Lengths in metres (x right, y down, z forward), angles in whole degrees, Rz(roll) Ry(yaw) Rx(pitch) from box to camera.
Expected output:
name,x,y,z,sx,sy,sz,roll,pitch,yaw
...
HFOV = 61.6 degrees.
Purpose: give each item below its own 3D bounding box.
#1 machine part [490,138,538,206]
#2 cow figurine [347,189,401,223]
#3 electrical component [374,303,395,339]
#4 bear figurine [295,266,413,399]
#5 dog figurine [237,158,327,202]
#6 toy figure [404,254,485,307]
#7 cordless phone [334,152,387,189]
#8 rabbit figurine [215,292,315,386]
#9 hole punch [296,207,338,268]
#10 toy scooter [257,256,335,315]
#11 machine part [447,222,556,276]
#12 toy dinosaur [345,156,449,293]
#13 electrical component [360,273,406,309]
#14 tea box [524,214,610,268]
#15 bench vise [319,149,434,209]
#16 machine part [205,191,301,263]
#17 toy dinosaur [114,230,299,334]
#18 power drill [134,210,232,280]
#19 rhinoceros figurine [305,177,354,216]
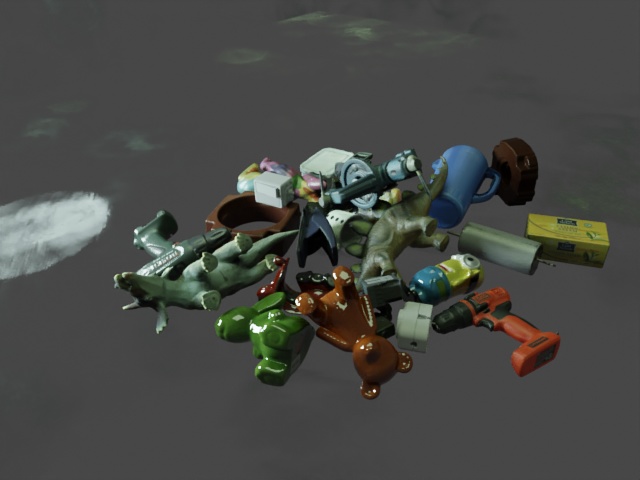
name,x,y,z,sx,sy,sz,roll,pitch,yaw
machine part,0.504,-0.177,1.406,0.056,0.179,0.179,-8,34,-7
cow figurine,0.142,-0.084,1.384,0.098,0.068,0.167,13,35,31
electrical component,0.099,0.160,1.031,0.102,0.045,0.078,-19,23,-18
bear figurine,0.062,0.164,0.931,0.120,0.131,0.196,-34,55,-3
dog figurine,-0.087,-0.137,1.442,0.219,0.108,0.191,20,37,25
toy figure,0.254,0.088,1.107,0.180,0.089,0.082,-25,53,-16
cordless phone,0.134,-0.198,1.499,0.147,0.088,0.184,11,33,22
rabbit figurine,-0.105,0.159,0.987,0.170,0.121,0.159,16,32,21
hole punch,-0.002,-0.004,1.208,0.092,0.142,0.116,1,65,7
toy scooter,-0.039,0.093,1.069,0.184,0.135,0.075,5,33,10
machine part,0.402,0.018,1.202,0.244,0.079,0.079,19,40,30
toy dinosaur,0.183,-0.030,1.210,0.471,0.104,0.199,-42,44,-20
electrical component,0.102,0.103,1.051,0.119,0.047,0.075,-10,8,-1
tea box,0.558,0.000,1.225,0.170,0.068,0.098,7,36,16
bench vise,0.107,-0.124,1.183,0.240,0.128,0.224,-26,20,-33
machine part,-0.160,-0.035,1.312,0.202,0.087,0.201,6,34,16
toy dinosaur,-0.218,0.077,1.118,0.192,0.131,0.405,-21,0,41
power drill,-0.327,0.012,1.221,0.232,0.085,0.208,-38,47,-11
rhinoceros figurine,0.037,-0.099,1.378,0.073,0.112,0.190,49,40,16
